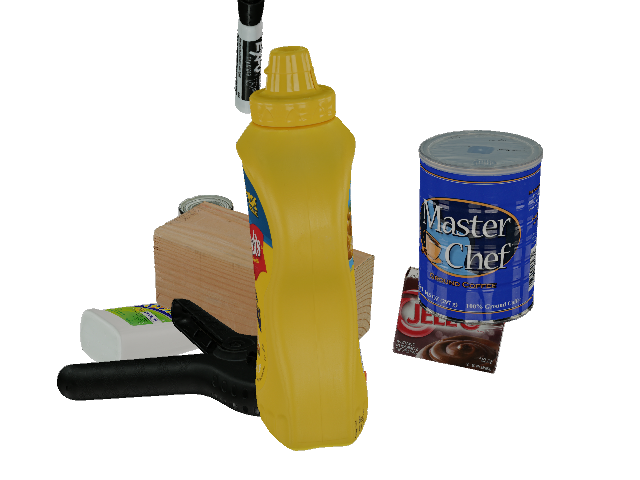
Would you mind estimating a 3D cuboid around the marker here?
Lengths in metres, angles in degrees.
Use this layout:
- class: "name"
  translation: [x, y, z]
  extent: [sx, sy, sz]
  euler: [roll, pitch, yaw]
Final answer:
- class: "marker"
  translation: [-0.051, -0.136, 0.762]
  extent: [0.020, 0.020, 0.121]
  euler: [0, -32, -5]

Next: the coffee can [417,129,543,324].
- class: "coffee can"
  translation: [0.135, -0.013, 0.914]
  extent: [0.103, 0.140, 0.103]
  euler: [-1, 23, 0]

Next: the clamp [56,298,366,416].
- class: "clamp"
  translation: [-0.063, 0.088, 0.786]
  extent: [0.210, 0.036, 0.164]
  euler: [6, 20, 16]

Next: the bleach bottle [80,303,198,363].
- class: "bleach bottle"
  translation: [-0.198, 0.117, 1.474]
  extent: [0.250, 0.068, 0.103]
  euler: [-10, 24, -43]

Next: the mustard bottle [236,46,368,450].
- class: "mustard bottle"
  translation: [-0.009, 0.000, 0.531]
  extent: [0.058, 0.192, 0.096]
  euler: [-4, 20, -4]

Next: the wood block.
- class: "wood block"
  translation: [-0.059, 0.041, 1.071]
  extent: [0.206, 0.091, 0.090]
  euler: [18, 32, 27]

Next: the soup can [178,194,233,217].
- class: "soup can"
  translation: [-0.137, 0.003, 1.296]
  extent: [0.068, 0.102, 0.068]
  euler: [0, 26, 0]

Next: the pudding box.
- class: "pudding box"
  translation: [0.139, 0.084, 1.132]
  extent: [0.113, 0.090, 0.039]
  euler: [10, 23, 8]
